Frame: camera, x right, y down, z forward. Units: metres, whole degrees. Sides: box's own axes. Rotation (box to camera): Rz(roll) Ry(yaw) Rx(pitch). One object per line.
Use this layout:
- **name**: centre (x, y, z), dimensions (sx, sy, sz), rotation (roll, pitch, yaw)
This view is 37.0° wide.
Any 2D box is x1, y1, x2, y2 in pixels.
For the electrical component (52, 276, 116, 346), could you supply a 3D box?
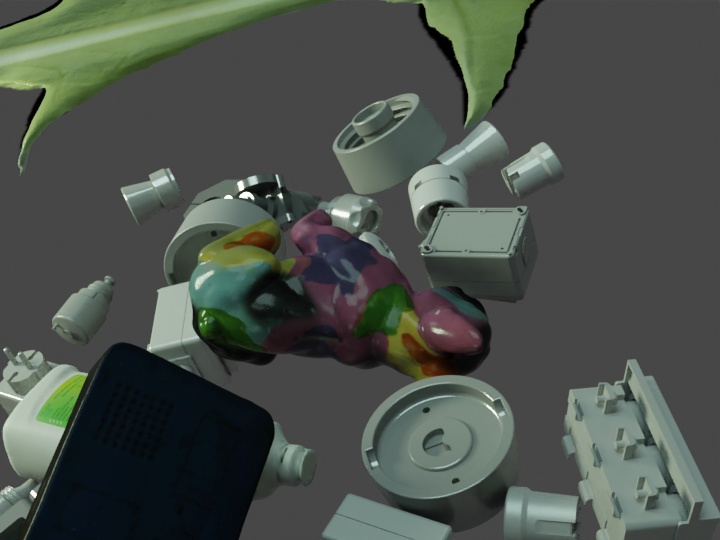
- **electrical component**: centre (-0.260, 0.037, 1.030), dimensions (0.040, 0.040, 0.078), rotation (5, 46, 29)

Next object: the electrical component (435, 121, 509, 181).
- **electrical component**: centre (0.105, -0.108, 1.038), dimensions (0.065, 0.044, 0.044), rotation (-34, 40, -9)

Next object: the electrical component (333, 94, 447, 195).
- **electrical component**: centre (0.024, -0.131, 1.058), dimensions (0.108, 0.060, 0.108), rotation (-28, 24, 14)

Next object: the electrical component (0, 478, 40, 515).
- **electrical component**: centre (-0.285, 0.191, 0.867), dimensions (0.035, 0.035, 0.061), rotation (18, 45, 38)

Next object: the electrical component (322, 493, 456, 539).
- **electrical component**: centre (0.013, 0.201, 0.712), dimensions (0.083, 0.047, 0.075), rotation (11, 48, 33)

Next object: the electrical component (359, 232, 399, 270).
- **electrical component**: centre (0.000, 0.000, 0.958), dimensions (0.062, 0.048, 0.048), rotation (-38, 37, 12)

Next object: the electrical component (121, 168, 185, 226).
- **electrical component**: centre (-0.219, -0.078, 1.142), dimensions (0.055, 0.045, 0.045), rotation (-26, 39, -7)

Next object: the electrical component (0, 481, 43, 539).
- **electrical component**: centre (-0.229, 0.215, 0.769), dimensions (0.150, 0.089, 0.062), rotation (-40, 43, -22)

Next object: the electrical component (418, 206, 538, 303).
- **electrical component**: centre (0.097, -0.012, 0.912), dimensions (0.096, 0.061, 0.061), rotation (2, 44, 26)

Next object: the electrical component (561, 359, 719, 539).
- **electrical component**: centre (0.176, 0.129, 0.695), dimensions (0.063, 0.078, 0.121), rotation (-4, 39, -6)

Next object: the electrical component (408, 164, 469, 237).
- **electrical component**: centre (0.074, -0.061, 0.986), dimensions (0.055, 0.055, 0.047), rotation (-13, 43, 9)

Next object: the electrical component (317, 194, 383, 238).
- **electrical component**: centre (-0.013, -0.051, 1.021), dimensions (0.062, 0.043, 0.043), rotation (15, 51, 38)

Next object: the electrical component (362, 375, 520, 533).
- **electrical component**: centre (0.061, 0.134, 0.758), dimensions (0.108, 0.060, 0.108), rotation (-12, 40, 10)

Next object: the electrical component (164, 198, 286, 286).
- **electrical component**: centre (-0.118, -0.014, 0.978), dimensions (0.108, 0.108, 0.060), rotation (-10, 34, 13)

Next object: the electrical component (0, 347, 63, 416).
- **electrical component**: centre (-0.287, 0.097, 0.943), dimensions (0.066, 0.076, 0.047), rotation (10, 48, 33)

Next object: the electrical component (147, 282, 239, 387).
- **electrical component**: centre (-0.141, 0.061, 0.932), dimensions (0.061, 0.061, 0.096), rotation (-13, 39, 9)

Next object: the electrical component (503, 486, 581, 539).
- **electrical component**: centre (0.121, 0.165, 0.713), dimensions (0.046, 0.040, 0.040), rotation (1, 44, 18)

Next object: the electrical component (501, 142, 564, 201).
- **electrical component**: centre (0.159, -0.090, 0.994), dimensions (0.046, 0.040, 0.040), rotation (-30, 39, -1)
